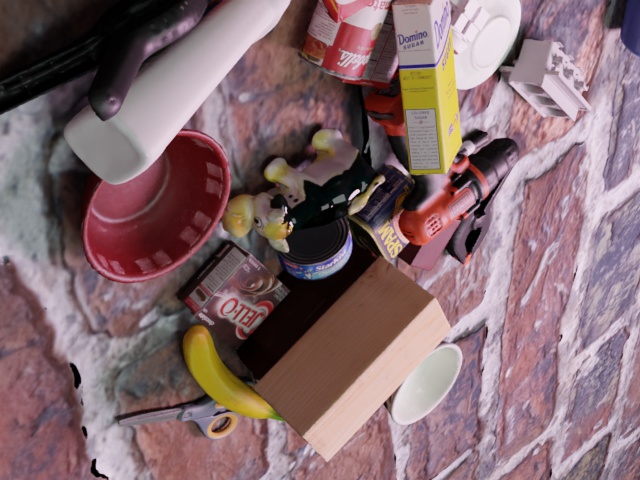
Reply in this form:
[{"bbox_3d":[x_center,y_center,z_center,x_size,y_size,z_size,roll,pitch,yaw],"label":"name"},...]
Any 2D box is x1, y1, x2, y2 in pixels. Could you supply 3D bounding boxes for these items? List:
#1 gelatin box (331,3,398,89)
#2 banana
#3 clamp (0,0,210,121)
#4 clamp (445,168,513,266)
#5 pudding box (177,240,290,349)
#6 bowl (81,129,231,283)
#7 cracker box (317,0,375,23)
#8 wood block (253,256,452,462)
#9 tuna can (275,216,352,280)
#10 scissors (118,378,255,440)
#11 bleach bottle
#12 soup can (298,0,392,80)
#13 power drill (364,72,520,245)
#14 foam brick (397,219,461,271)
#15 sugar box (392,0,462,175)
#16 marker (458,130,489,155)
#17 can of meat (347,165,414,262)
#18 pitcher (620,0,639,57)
[{"bbox_3d":[0.055,-0.204,1.104,0.073,0.030,0.089,0,120,-47],"label":"gelatin box"},{"bbox_3d":[-0.110,0.153,1.217,0.070,0.037,0.197,-16,137,25],"label":"banana"},{"bbox_3d":[-0.151,-0.154,0.833,0.209,0.165,0.036,-43,126,-27],"label":"clamp"},{"bbox_3d":[0.208,-0.041,1.419,0.120,0.039,0.171,-28,146,-22],"label":"clamp"},{"bbox_3d":[-0.093,0.061,1.171,0.090,0.039,0.113,-48,146,-4],"label":"pudding box"},{"bbox_3d":[-0.162,-0.042,0.986,0.161,0.055,0.162,-29,140,-28],"label":"bowl"},{"bbox_3d":[0.062,-0.310,0.901,0.214,0.072,0.164,-32,130,3],"label":"cracker box"},{"bbox_3d":[0.038,0.133,1.190,0.206,0.091,0.090,-46,146,-9],"label":"wood block"},{"bbox_3d":[-0.008,0.001,1.173,0.086,0.086,0.034,-39,146,-17],"label":"tuna can"},{"bbox_3d":[-0.157,0.217,1.262,0.201,0.016,0.096,-16,133,-39],"label":"scissors"},{"bbox_3d":[-0.103,-0.157,0.908,0.068,0.103,0.250,48,59,-16],"label":"bleach bottle"},{"bbox_3d":[0.027,-0.215,1.031,0.068,0.069,0.102,-3,123,-47],"label":"soup can"},{"bbox_3d":[0.140,-0.112,1.206,0.184,0.057,0.187,-40,121,-22],"label":"power drill"},{"bbox_3d":[0.129,-0.008,1.347,0.052,0.051,0.078,15,109,-52],"label":"foam brick"},{"bbox_3d":[0.110,-0.164,1.077,0.093,0.048,0.176,-57,145,-59],"label":"sugar box"},{"bbox_3d":[0.165,-0.102,1.331,0.121,0.020,0.020,-35,142,-21],"label":"marker"},{"bbox_3d":[0.080,-0.029,1.271,0.084,0.058,0.102,-47,145,-10],"label":"can of meat"},{"bbox_3d":[0.456,-0.344,1.347,0.149,0.145,0.243,-2,133,-8],"label":"pitcher"}]
